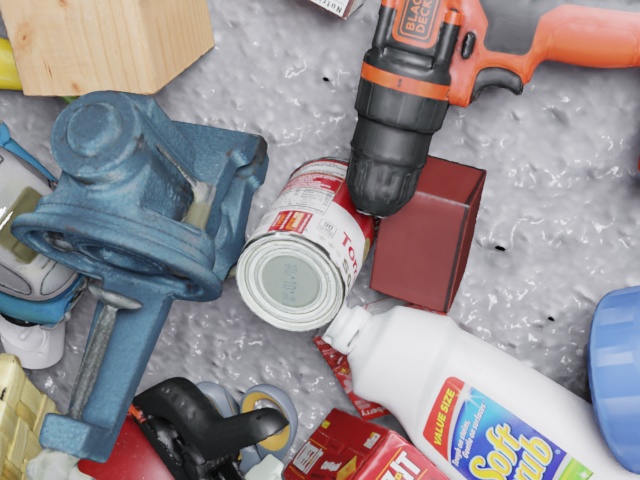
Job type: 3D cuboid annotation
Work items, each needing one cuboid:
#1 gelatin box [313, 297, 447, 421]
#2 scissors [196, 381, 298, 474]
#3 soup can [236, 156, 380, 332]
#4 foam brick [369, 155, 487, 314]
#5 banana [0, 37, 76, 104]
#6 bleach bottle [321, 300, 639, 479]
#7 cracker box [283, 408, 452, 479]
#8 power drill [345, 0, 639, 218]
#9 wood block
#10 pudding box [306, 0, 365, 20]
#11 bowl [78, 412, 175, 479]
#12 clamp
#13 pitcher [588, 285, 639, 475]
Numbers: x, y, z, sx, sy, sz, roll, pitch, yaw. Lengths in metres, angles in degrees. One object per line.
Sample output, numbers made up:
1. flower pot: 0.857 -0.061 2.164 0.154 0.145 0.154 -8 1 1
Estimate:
1. gelatin box: 0.051 0.077 0.718 0.089 0.030 0.073 -21 110 31
2. scissors: -0.027 0.184 0.823 0.096 0.016 0.201 -27 106 32
3. soup can: -0.004 0.001 0.649 0.068 0.102 0.068 8 122 14
4. foam brick: 0.066 -0.006 0.650 0.051 0.053 0.078 15 122 13
5. banana: -0.260 -0.104 0.734 0.198 0.037 0.069 -7 116 26
6. bleach bottle: 0.109 0.123 0.670 0.251 0.068 0.103 33 122 -1
7. cracker box: 0.085 0.210 0.706 0.213 0.072 0.164 41 169 -6
8. power drill: 0.114 -0.081 0.560 0.188 0.057 0.184 16 107 9
9. wood block: -0.132 -0.193 0.596 0.090 0.090 0.206 3 119 21
10. pudding box: 0.000 -0.189 0.577 0.090 0.039 0.114 28 127 4
11. bowl: -0.143 0.217 0.866 0.162 0.055 0.162 11 123 17
12. clamp: -0.074 0.145 0.743 0.210 0.036 0.164 33 136 43
13. pitcher: 0.279 0.072 0.569 0.243 0.144 0.149 -11 83 31
